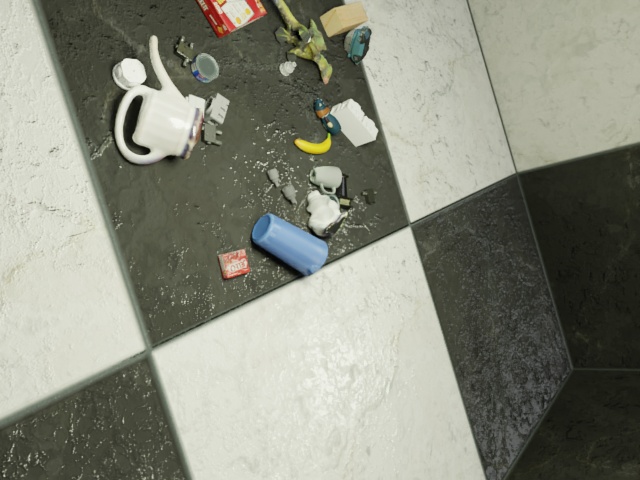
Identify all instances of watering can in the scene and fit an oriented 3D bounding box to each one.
[{"bbox_3d":[-0.427,-0.366,1.423,0.223,0.104,0.348,18,87,-26],"label":"watering can"}]

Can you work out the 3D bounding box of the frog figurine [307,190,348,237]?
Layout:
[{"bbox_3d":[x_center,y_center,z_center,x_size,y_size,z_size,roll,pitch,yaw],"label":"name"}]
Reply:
[{"bbox_3d":[0.006,-0.093,1.857,0.138,0.161,0.120,-45,156,-11],"label":"frog figurine"}]

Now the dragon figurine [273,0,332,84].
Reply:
[{"bbox_3d":[-0.061,-0.794,1.990,0.406,0.121,0.247,63,28,-16],"label":"dragon figurine"}]
